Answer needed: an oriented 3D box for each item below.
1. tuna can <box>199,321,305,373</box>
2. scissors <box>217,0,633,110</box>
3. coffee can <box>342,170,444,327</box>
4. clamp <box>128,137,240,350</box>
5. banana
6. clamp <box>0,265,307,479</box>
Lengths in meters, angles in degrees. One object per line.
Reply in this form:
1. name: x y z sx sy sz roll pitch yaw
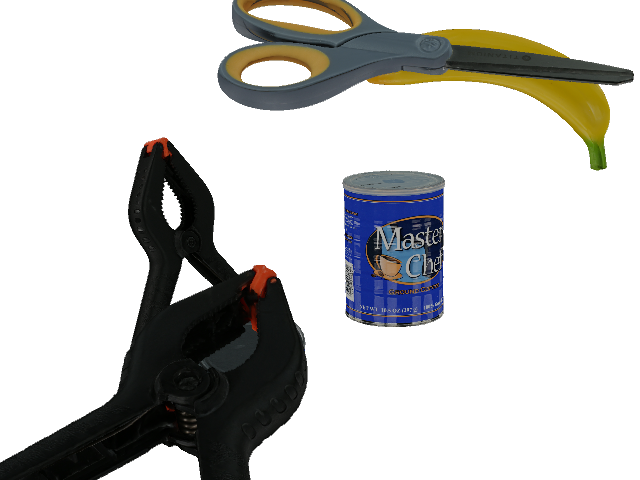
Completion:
1. tuna can: -0.053 0.088 0.772 0.086 0.034 0.086 -2 34 1
2. scissors: 0.038 -0.080 0.512 0.202 0.016 0.096 20 52 20
3. coffee can: 0.075 0.006 1.088 0.103 0.140 0.103 -1 13 0
4. clamp: -0.126 0.006 1.020 0.036 0.210 0.164 -8 0 44
5. banana: 0.131 -0.115 0.767 0.197 0.069 0.037 20 -2 -7
6. clamp: -0.047 0.076 0.434 0.120 0.039 0.171 25 48 18
